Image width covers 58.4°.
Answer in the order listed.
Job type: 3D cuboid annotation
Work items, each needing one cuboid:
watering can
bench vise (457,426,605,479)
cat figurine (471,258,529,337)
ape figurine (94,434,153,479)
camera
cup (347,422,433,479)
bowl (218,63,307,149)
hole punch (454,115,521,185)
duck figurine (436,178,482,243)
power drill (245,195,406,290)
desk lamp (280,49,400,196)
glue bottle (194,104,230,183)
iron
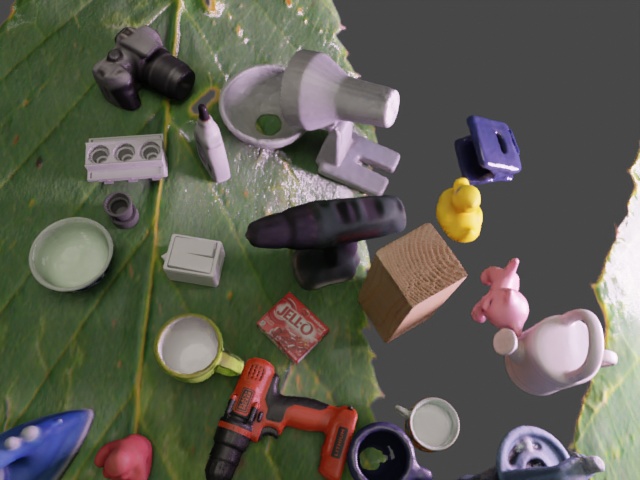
[{"bbox_3d":[0.337,0.160,0.814,0.173,0.194,0.101,-13,69,-9],"label":"watering can"},{"bbox_3d":[0.260,0.324,0.728,0.208,0.220,0.121,-40,75,-17],"label":"bench vise"},{"bbox_3d":[0.286,0.089,0.882,0.067,0.118,0.128,17,68,4],"label":"cat figurine"},{"bbox_3d":[-0.264,0.299,0.771,0.077,0.092,0.076,43,71,13],"label":"ape figurine"},{"bbox_3d":[-0.302,-0.299,1.009,0.136,0.101,0.143,32,69,9],"label":"camera"},{"bbox_3d":[0.092,0.307,0.791,0.117,0.095,0.092,20,68,4],"label":"cup"},{"bbox_3d":[-0.090,-0.222,1.006,0.167,0.075,0.167,1,68,-3],"label":"bowl"},{"bbox_3d":[0.299,-0.161,0.999,0.101,0.091,0.108,-8,68,-7],"label":"hole punch"},{"bbox_3d":[0.240,-0.054,0.954,0.077,0.086,0.104,-6,68,-6],"label":"duck figurine"},{"bbox_3d":[0.008,0.003,0.848,0.230,0.208,0.075,-15,69,-10],"label":"power drill"},{"bbox_3d":[0.041,-0.192,0.928,0.203,0.213,0.118,24,68,6],"label":"desk lamp"},{"bbox_3d":[-0.178,-0.163,0.922,0.037,0.173,0.078,-27,72,-14],"label":"glue bottle"},{"bbox_3d":[-0.422,0.299,0.733,0.259,0.141,0.118,-40,75,-17],"label":"iron"}]
